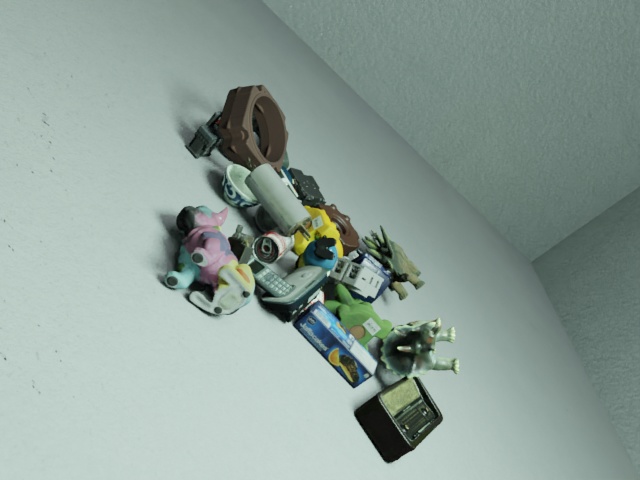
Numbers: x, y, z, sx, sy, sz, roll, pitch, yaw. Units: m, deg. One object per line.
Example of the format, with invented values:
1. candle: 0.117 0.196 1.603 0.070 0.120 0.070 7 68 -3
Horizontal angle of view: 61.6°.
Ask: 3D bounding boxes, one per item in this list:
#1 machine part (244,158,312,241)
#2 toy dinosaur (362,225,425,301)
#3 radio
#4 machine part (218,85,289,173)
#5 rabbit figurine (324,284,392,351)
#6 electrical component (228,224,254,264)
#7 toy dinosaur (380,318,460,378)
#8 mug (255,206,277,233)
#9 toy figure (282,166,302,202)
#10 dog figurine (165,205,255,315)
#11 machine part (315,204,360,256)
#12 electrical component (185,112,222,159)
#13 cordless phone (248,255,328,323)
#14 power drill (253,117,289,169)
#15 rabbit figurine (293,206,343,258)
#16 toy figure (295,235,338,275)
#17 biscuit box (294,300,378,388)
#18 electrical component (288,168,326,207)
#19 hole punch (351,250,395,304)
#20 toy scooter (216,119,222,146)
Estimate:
1. machine part: -0.099 -0.094 1.261 0.243 0.079 0.079 50 24 9
2. toy dinosaur: 0.215 0.054 1.636 0.198 0.105 0.471 56 2 -7
3. radio: 0.182 0.385 1.187 0.131 0.073 0.229 56 26 18
4. machine part: -0.163 -0.276 1.372 0.201 0.087 0.201 49 44 -50
5. rabbit figurine: 0.075 0.188 1.295 0.159 0.121 0.170 38 7 -6
6. electrical component: -0.174 0.025 1.112 0.078 0.102 0.045 34 9 34
7. toy dinosaur: 0.226 0.261 1.357 0.405 0.192 0.131 143 -50 -81
8. mug: -0.101 -0.056 1.363 0.109 0.081 0.107 42 16 -3
9. toy figure: -0.096 -0.141 1.518 0.057 0.064 0.154 74 -2 -58
10. dog figurine: -0.204 0.024 1.048 0.191 0.108 0.219 38 24 -20
11. machine part: 0.044 -0.031 1.594 0.179 0.056 0.179 36 28 -24
12. electrical component: -0.271 -0.260 1.334 0.048 0.119 0.075 48 22 1
13. cordless phone: -0.091 0.074 1.173 0.184 0.088 0.146 38 47 14
14. power drill: -0.166 -0.325 1.608 0.207 0.086 0.232 63 7 -59
15. rabbit figurine: -0.003 -0.004 1.445 0.173 0.122 0.162 45 11 -42
16. toy figure: -0.008 0.045 1.265 0.089 0.180 0.082 33 67 6
17. biscuit box: 0.035 0.229 1.188 0.202 0.063 0.059 46 25 -3
18. electrical component: -0.054 -0.154 1.611 0.115 0.058 0.134 7 48 -58
19. hole punch: 0.119 0.110 1.448 0.142 0.116 0.092 41 33 -15
20. toy scooter: -0.220 -0.266 1.455 0.135 0.075 0.183 -90 155 -50
